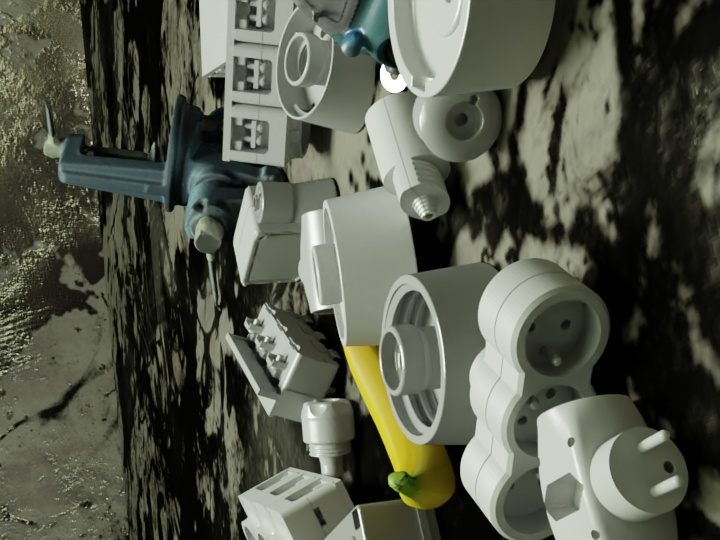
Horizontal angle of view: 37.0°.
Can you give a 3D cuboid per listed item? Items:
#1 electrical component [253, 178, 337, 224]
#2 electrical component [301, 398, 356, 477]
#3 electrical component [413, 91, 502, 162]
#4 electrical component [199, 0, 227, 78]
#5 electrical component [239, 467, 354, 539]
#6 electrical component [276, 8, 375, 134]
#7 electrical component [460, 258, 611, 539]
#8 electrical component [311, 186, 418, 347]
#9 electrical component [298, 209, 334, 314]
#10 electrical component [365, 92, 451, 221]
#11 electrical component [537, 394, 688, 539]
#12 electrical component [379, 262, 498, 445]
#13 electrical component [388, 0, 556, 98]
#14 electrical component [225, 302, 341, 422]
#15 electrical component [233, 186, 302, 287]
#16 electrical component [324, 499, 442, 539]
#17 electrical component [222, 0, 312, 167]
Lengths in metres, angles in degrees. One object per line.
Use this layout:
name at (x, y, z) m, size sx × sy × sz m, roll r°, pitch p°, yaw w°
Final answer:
electrical component at (-0.056, -0.056, 0.895) m, size 0.044 × 0.065 × 0.044 m, roll 180°, pitch 90°, yaw -73°
electrical component at (-0.025, 0.136, 0.873) m, size 0.043 × 0.043 × 0.062 m, roll 174°, pitch 92°, yaw -71°
electrical component at (0.051, -0.090, 0.619) m, size 0.062 × 0.048 × 0.048 m, roll -129°, pitch 39°, yaw -70°
electrical component at (-0.107, -0.237, 1.024) m, size 0.150 × 0.062 × 0.089 m, roll -172°, pitch 79°, yaw -71°
electrical component at (-0.045, 0.218, 0.872) m, size 0.089 × 0.062 × 0.150 m, roll 64°, pitch 160°, yaw -2°
electrical component at (-0.021, -0.156, 0.822) m, size 0.099 × 0.064 × 0.099 m, roll -7°, pitch 81°, yaw 58°
electrical component at (0.080, 0.059, 0.543) m, size 0.073 × 0.052 × 0.138 m, roll -131°, pitch 42°, yaw -62°
electrical component at (0.000, 0.000, 0.716) m, size 0.108 × 0.060 × 0.108 m, roll 172°, pitch 90°, yaw -84°
electrical component at (-0.025, -0.003, 0.851) m, size 0.079 × 0.044 × 0.077 m, roll 152°, pitch 114°, yaw -69°
electrical component at (0.033, -0.066, 0.672) m, size 0.043 × 0.043 × 0.081 m, roll 115°, pitch 146°, yaw -54°
electrical component at (0.114, 0.091, 0.462) m, size 0.079 × 0.043 × 0.077 m, roll 124°, pitch 139°, yaw -60°
electrical component at (0.046, 0.051, 0.627) m, size 0.108 × 0.060 × 0.108 m, roll 177°, pitch 90°, yaw -71°
electrical component at (0.061, -0.143, 0.552) m, size 0.108 × 0.060 × 0.108 m, roll 177°, pitch 90°, yaw -71°
electrical component at (-0.063, 0.079, 0.941) m, size 0.063 × 0.079 × 0.121 m, roll -65°, pitch 26°, yaw 11°
electrical component at (-0.077, -0.030, 0.970) m, size 0.096 × 0.062 × 0.061 m, roll 113°, pitch 148°, yaw -52°
electrical component at (0.019, 0.223, 0.740) m, size 0.108 × 0.056 × 0.108 m, roll 120°, pitch 142°, yaw -58°
electrical component at (-0.072, -0.172, 0.905) m, size 0.089 × 0.062 × 0.150 m, roll -69°, pitch -14°, yaw -67°
